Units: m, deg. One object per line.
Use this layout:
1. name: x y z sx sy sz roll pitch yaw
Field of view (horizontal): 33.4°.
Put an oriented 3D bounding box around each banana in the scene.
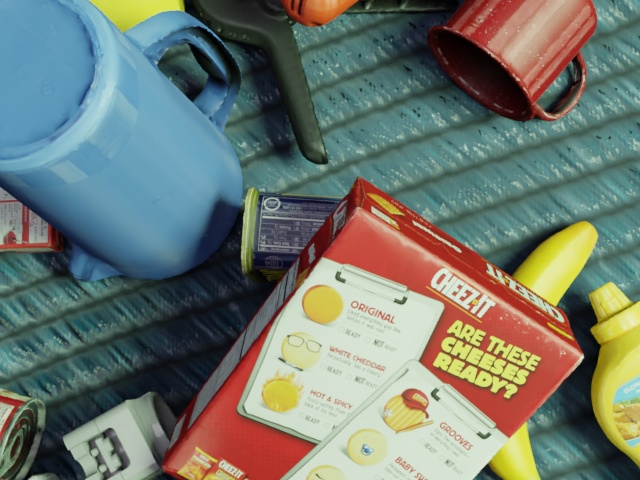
1. banana: 0.141 0.080 0.730 0.069 0.037 0.198 11 84 -6

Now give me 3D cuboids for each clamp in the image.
1. clamp: -0.016 -0.175 0.777 0.164 0.036 0.210 -44 76 -10

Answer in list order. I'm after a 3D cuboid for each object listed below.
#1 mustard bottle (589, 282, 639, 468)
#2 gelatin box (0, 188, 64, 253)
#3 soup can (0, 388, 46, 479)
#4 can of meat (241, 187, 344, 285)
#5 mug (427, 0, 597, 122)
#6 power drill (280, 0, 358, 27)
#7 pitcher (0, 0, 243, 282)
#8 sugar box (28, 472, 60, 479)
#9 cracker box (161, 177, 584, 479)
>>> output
1. mustard bottle: 0.236 0.114 0.703 0.096 0.058 0.192 -31 81 6
2. gelatin box: -0.233 -0.027 0.784 0.089 0.030 0.073 -3 81 5
3. soup can: -0.254 0.130 0.746 0.102 0.068 0.068 15 84 8
4. can of meat: -0.005 0.001 0.722 0.084 0.102 0.057 4 82 4
5. mug: 0.143 -0.134 0.737 0.117 0.093 0.081 44 83 -21
6. power drill: -0.013 -0.241 0.754 0.188 0.057 0.184 33 52 18
7. pitcher: -0.133 -0.070 0.672 0.145 0.242 0.149 -8 76 7
8. sugar box: -0.171 0.257 0.733 0.093 0.048 0.176 -41 78 1
9. cracker box: 0.028 0.093 0.665 0.164 0.072 0.214 33 109 -11
